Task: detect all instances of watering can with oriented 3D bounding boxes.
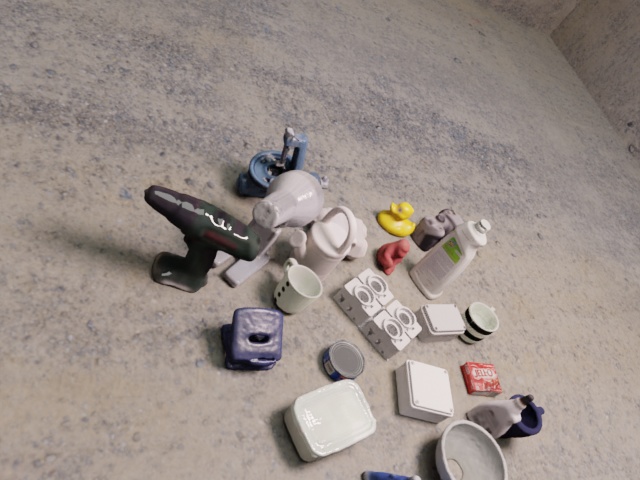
[{"bbox_3d":[0.012,0.006,1.248,0.101,0.193,0.173,50,43,11],"label":"watering can"}]

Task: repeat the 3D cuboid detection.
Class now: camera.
[{"bbox_3d":[0.348,-0.008,1.569,0.144,0.100,0.136,-13,64,-41],"label":"camera"}]

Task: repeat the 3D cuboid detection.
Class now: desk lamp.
[{"bbox_3d":[-0.106,-0.032,1.182,0.118,0.213,0.204,43,42,3],"label":"desk lamp"}]

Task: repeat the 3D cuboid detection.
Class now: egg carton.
[{"bbox_3d":[0.045,-0.014,1.381,0.151,0.069,0.107,20,46,-21],"label":"egg carton"}]

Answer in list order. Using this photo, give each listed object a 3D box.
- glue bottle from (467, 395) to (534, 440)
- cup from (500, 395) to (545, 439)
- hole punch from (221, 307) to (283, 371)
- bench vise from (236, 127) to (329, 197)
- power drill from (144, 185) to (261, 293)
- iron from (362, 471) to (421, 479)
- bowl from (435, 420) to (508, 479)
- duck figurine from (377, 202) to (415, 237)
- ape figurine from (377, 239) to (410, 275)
[{"bbox_3d":[0.395,0.372,1.230,0.037,0.173,0.078,-6,59,-38],"label":"glue bottle"},{"bbox_3d":[0.444,0.406,1.294,0.118,0.094,0.091,0,56,-36],"label":"cup"},{"bbox_3d":[-0.121,0.187,1.078,0.109,0.091,0.101,8,51,-31],"label":"hole punch"},{"bbox_3d":[-0.066,-0.174,1.325,0.208,0.219,0.121,-8,60,-39],"label":"bench vise"},{"bbox_3d":[-0.236,0.006,1.061,0.230,0.208,0.075,19,46,-22],"label":"power drill"},{"bbox_3d":[0.197,0.494,1.010,0.258,0.141,0.119,47,43,8],"label":"iron"},{"bbox_3d":[0.293,0.458,1.158,0.168,0.074,0.167,19,46,-21],"label":"bowl"},{"bbox_3d":[0.217,-0.062,1.532,0.105,0.086,0.077,28,44,-13],"label":"duck figurine"},{"bbox_3d":[0.189,0.032,1.428,0.078,0.092,0.076,-3,57,-37],"label":"ape figurine"}]
